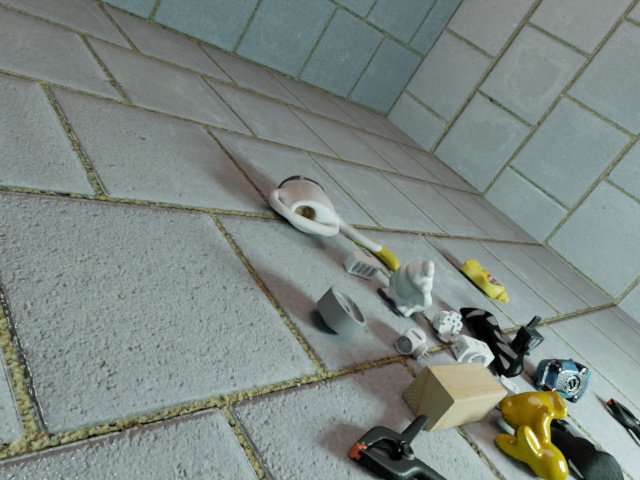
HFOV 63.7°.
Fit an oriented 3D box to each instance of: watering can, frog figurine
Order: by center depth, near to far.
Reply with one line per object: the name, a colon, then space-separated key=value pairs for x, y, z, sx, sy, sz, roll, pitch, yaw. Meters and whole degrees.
frog figurine: x=0.246 y=0.111 z=1.326 sx=0.122 sy=0.157 sz=0.140 roll=23 pitch=24 yaw=-30
watering can: x=0.004 y=-0.073 z=1.445 sx=0.345 sy=0.102 sz=0.229 roll=21 pitch=25 yaw=-25
